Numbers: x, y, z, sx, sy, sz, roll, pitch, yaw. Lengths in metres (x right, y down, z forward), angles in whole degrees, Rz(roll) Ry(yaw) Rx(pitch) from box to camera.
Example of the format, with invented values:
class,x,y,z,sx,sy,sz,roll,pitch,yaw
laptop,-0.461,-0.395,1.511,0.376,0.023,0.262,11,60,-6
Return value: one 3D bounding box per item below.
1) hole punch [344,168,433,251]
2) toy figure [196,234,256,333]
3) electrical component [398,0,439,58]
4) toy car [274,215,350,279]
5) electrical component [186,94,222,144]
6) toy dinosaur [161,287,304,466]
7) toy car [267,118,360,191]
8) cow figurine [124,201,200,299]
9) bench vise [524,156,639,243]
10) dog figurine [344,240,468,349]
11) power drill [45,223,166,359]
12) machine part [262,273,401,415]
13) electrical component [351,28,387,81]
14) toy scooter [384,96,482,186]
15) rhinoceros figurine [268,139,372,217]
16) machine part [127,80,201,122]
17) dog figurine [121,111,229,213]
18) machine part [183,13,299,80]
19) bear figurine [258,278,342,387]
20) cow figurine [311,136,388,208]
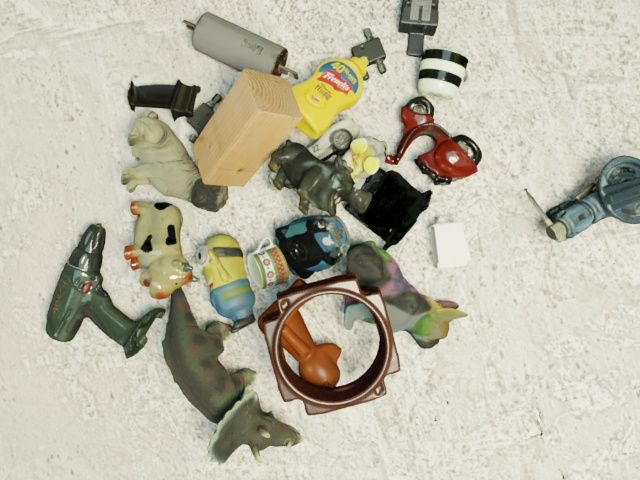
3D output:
class,x,y,z,sx,sy,sz,roll,pitch,yaw
hole punch,0.121,-0.065,0.997,0.115,0.092,0.142,39,87,-25
toy figure,-0.169,0.077,0.998,0.082,0.089,0.180,-33,79,39
electrical component,0.186,-0.413,1.018,0.075,0.047,0.119,10,87,4
toy car,-0.002,-0.003,0.978,0.103,0.162,0.109,-36,98,-41
electrical component,-0.213,-0.225,1.033,0.102,0.045,0.078,-40,87,1
toy dinosaur,-0.203,0.224,0.941,0.131,0.192,0.405,-38,87,-1
toy car,-0.013,-0.156,1.005,0.202,0.073,0.056,-33,90,1
cow figurine,-0.288,0.019,0.985,0.127,0.085,0.195,-5,60,-1
bench vise,0.498,-0.073,0.900,0.224,0.240,0.129,-17,83,-14
dog figurine,0.152,0.098,0.968,0.219,0.108,0.191,3,95,-1
power drill,-0.401,0.110,1.013,0.207,0.086,0.232,30,91,0
machine part,0.018,0.166,0.869,0.202,0.087,0.201,-14,92,0
electrical component,0.091,-0.357,1.033,0.063,0.021,0.094,-20,87,3
toy scooter,0.198,-0.163,0.993,0.135,0.075,0.184,-45,83,0
rhinoceros figurine,0.000,-0.100,0.913,0.190,0.073,0.112,36,68,24
machine part,-0.305,-0.272,1.038,0.139,0.039,0.084,7,72,7
dog figurine,-0.260,-0.148,1.017,0.191,0.121,0.172,9,93,-10
machine part,-0.151,-0.361,1.019,0.243,0.079,0.079,27,89,5
bear figurine,-0.015,0.181,0.969,0.196,0.120,0.132,45,87,2
cow figurine,0.050,-0.124,0.993,0.167,0.098,0.068,-38,91,31
